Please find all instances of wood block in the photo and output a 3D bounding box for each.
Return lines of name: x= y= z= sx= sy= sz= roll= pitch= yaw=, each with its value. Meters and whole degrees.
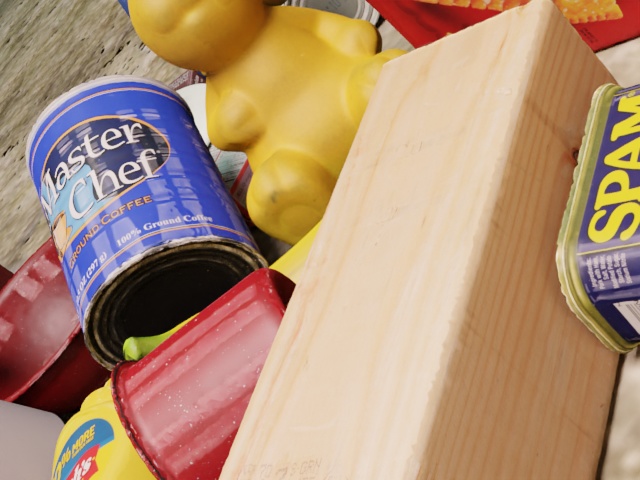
wood block: x=0.053 y=0.023 z=0.398 sx=0.090 sy=0.090 sz=0.206 roll=-16 pitch=42 yaw=44

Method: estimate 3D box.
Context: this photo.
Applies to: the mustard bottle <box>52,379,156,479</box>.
mustard bottle: x=-0.100 y=0.134 z=0.505 sx=0.096 sy=0.058 sz=0.191 roll=-56 pitch=22 yaw=27

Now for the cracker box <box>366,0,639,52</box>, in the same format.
cracker box: x=0.103 y=-0.162 z=0.476 sx=0.214 sy=0.164 sz=0.072 roll=-15 pitch=45 yaw=47

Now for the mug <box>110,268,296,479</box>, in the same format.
mug: x=-0.024 y=0.075 z=0.457 sx=0.081 sy=0.093 sz=0.117 roll=-39 pitch=59 yaw=8

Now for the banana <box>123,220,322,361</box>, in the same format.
banana: x=-0.002 y=0.008 z=0.522 sx=0.198 sy=0.069 sz=0.037 roll=-40 pitch=68 yaw=0

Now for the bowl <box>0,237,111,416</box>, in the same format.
bowl: x=-0.165 y=0.060 z=0.694 sx=0.162 sy=0.055 sz=0.162 roll=-35 pitch=31 yaw=25

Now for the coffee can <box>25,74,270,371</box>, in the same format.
coffee can: x=-0.097 y=-0.010 z=0.590 sx=0.103 sy=0.102 sz=0.140 roll=-41 pitch=49 yaw=14

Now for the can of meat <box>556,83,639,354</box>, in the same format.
can of meat: x=0.137 y=-0.016 z=0.363 sx=0.084 sy=0.057 sz=0.102 roll=-13 pitch=45 yaw=43

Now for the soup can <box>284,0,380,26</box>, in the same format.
soup can: x=0.002 y=-0.179 z=0.740 sx=0.069 sy=0.068 sz=0.102 roll=-39 pitch=31 yaw=17

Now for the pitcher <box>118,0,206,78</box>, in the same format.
pitcher: x=-0.058 y=-0.253 z=0.869 sx=0.243 sy=0.145 sz=0.149 roll=-46 pitch=41 yaw=-2

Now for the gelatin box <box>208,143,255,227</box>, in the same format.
gelatin box: x=-0.055 y=-0.045 z=0.696 sx=0.073 sy=0.030 sz=0.089 roll=-11 pitch=46 yaw=47

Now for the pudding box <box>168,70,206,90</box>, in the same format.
pudding box: x=-0.129 y=-0.068 z=0.816 sx=0.114 sy=0.039 sz=0.090 roll=-35 pitch=32 yaw=25

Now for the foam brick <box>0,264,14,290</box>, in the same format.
foam brick: x=-0.260 y=0.058 z=0.833 sx=0.053 sy=0.051 sz=0.078 roll=-45 pitch=29 yaw=8
